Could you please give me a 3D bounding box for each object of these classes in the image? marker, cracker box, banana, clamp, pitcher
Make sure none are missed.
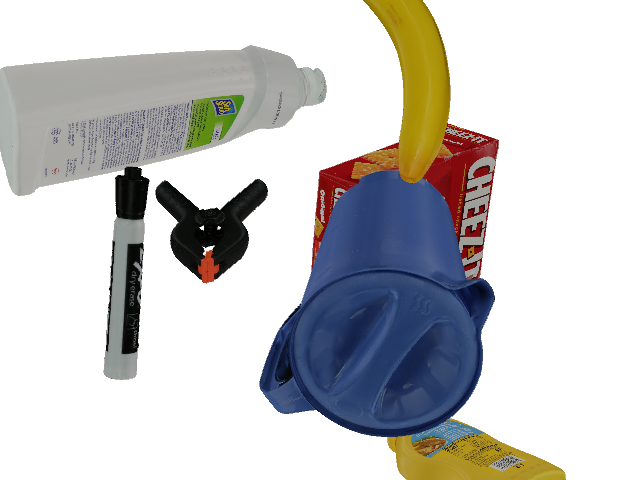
[{"bbox_3d":[-0.110,0.019,0.604,0.020,0.121,0.020,5,10,-1],"label":"marker"},{"bbox_3d":[0.082,-0.007,1.017,0.072,0.164,0.213,22,29,34],"label":"cracker box"},{"bbox_3d":[0.067,-0.142,0.852,0.070,0.198,0.037,-22,-19,10],"label":"banana"},{"bbox_3d":[-0.104,-0.018,1.106,0.120,0.039,0.171,-11,37,-7],"label":"clamp"},{"bbox_3d":[0.044,0.038,0.834,0.149,0.145,0.242,11,24,0],"label":"pitcher"}]

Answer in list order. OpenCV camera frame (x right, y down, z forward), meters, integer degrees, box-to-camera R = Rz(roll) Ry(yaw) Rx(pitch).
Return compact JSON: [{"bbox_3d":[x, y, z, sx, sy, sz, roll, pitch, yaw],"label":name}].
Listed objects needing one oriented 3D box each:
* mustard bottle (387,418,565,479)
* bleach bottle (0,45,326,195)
[{"bbox_3d":[0.130,0.211,1.016,0.096,0.058,0.192,-15,24,-38],"label":"mustard bottle"},{"bbox_3d":[-0.116,-0.100,0.825,0.250,0.068,0.103,-10,-29,-22],"label":"bleach bottle"}]
